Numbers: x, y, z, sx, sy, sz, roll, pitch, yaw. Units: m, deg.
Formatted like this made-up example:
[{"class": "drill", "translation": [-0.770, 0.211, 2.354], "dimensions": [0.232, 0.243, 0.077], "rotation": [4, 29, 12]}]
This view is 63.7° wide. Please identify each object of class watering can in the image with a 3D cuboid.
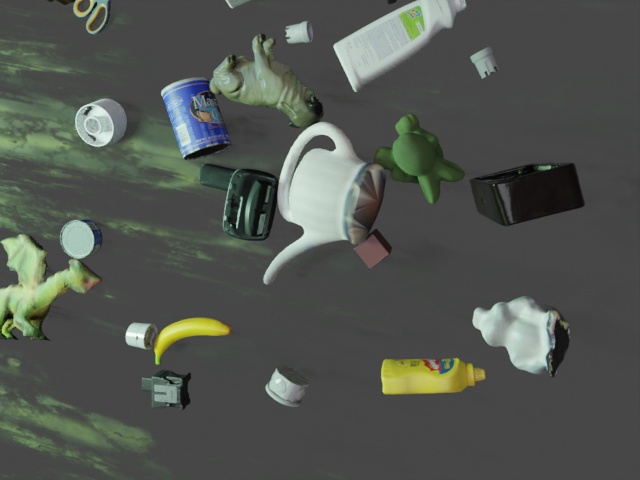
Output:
[{"class": "watering can", "translation": [0.003, -0.050, 0.996], "dimensions": [0.226, 0.104, 0.345], "rotation": [19, 100, 33]}]

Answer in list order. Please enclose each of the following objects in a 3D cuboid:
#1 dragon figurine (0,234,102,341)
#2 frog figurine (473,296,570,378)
[{"class": "dragon figurine", "translation": [-0.701, 0.108, 1.186], "dimensions": [0.410, 0.121, 0.245], "rotation": [2, 78, 10]}, {"class": "frog figurine", "translation": [0.373, 0.174, 0.965], "dimensions": [0.159, 0.124, 0.136], "rotation": [4, 108, 47]}]
